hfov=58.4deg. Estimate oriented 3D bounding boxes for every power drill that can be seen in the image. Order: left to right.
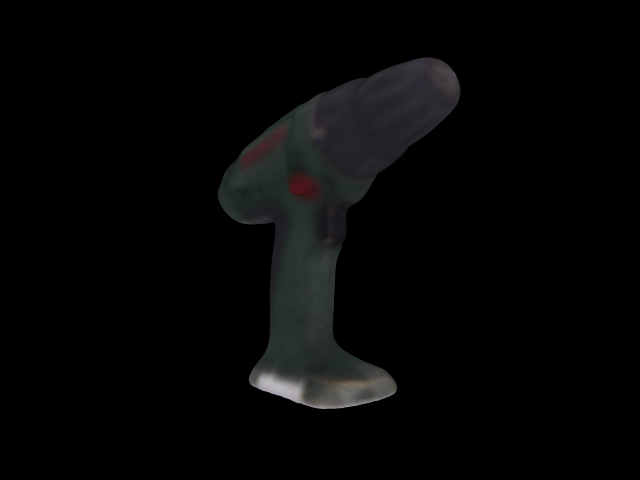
[{"bbox_3d":[0.004,0.001,0.400,0.076,0.208,0.228,0,0,-39],"label":"power drill"}]
